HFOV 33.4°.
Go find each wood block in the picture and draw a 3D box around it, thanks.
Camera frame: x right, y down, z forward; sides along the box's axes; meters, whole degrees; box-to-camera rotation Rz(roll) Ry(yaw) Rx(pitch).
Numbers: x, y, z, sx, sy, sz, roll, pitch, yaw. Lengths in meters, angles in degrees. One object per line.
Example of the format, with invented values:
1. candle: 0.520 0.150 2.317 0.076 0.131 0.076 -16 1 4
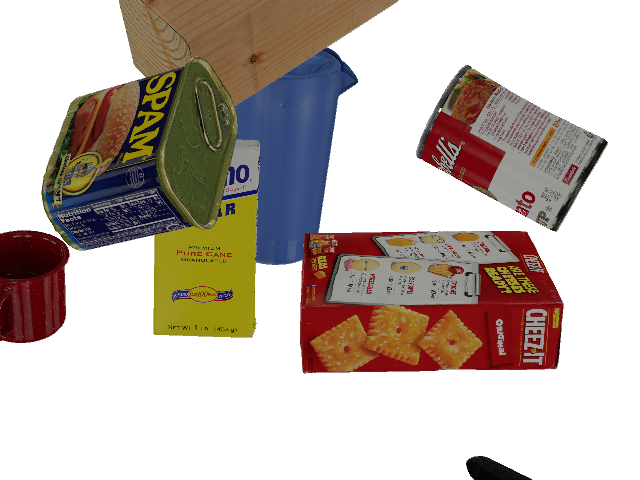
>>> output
1. wood block: -0.037 -0.188 0.795 0.205 0.090 0.091 -36 -28 -21

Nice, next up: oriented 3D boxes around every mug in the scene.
1. mug: -0.299 0.054 1.055 0.093 0.081 0.117 9 32 5

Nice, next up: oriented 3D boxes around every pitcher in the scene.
1. pitcher: -0.060 -0.100 1.212 0.144 0.243 0.149 -21 38 -40

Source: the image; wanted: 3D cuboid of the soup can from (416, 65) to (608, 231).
1. soup can: 0.122 -0.059 0.683 0.102 0.068 0.068 30 6 11

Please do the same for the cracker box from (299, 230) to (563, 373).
1. cracker box: 0.090 0.052 0.943 0.213 0.072 0.164 0 22 0

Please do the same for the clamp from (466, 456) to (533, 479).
1. clamp: 0.200 0.240 0.848 0.210 0.036 0.164 0 33 24

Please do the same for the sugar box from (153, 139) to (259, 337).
1. sugar box: -0.103 -0.003 0.961 0.093 0.176 0.048 1 13 -2

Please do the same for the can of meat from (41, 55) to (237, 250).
1. can of meat: -0.101 -0.047 0.598 0.084 0.102 0.057 -12 -44 23
